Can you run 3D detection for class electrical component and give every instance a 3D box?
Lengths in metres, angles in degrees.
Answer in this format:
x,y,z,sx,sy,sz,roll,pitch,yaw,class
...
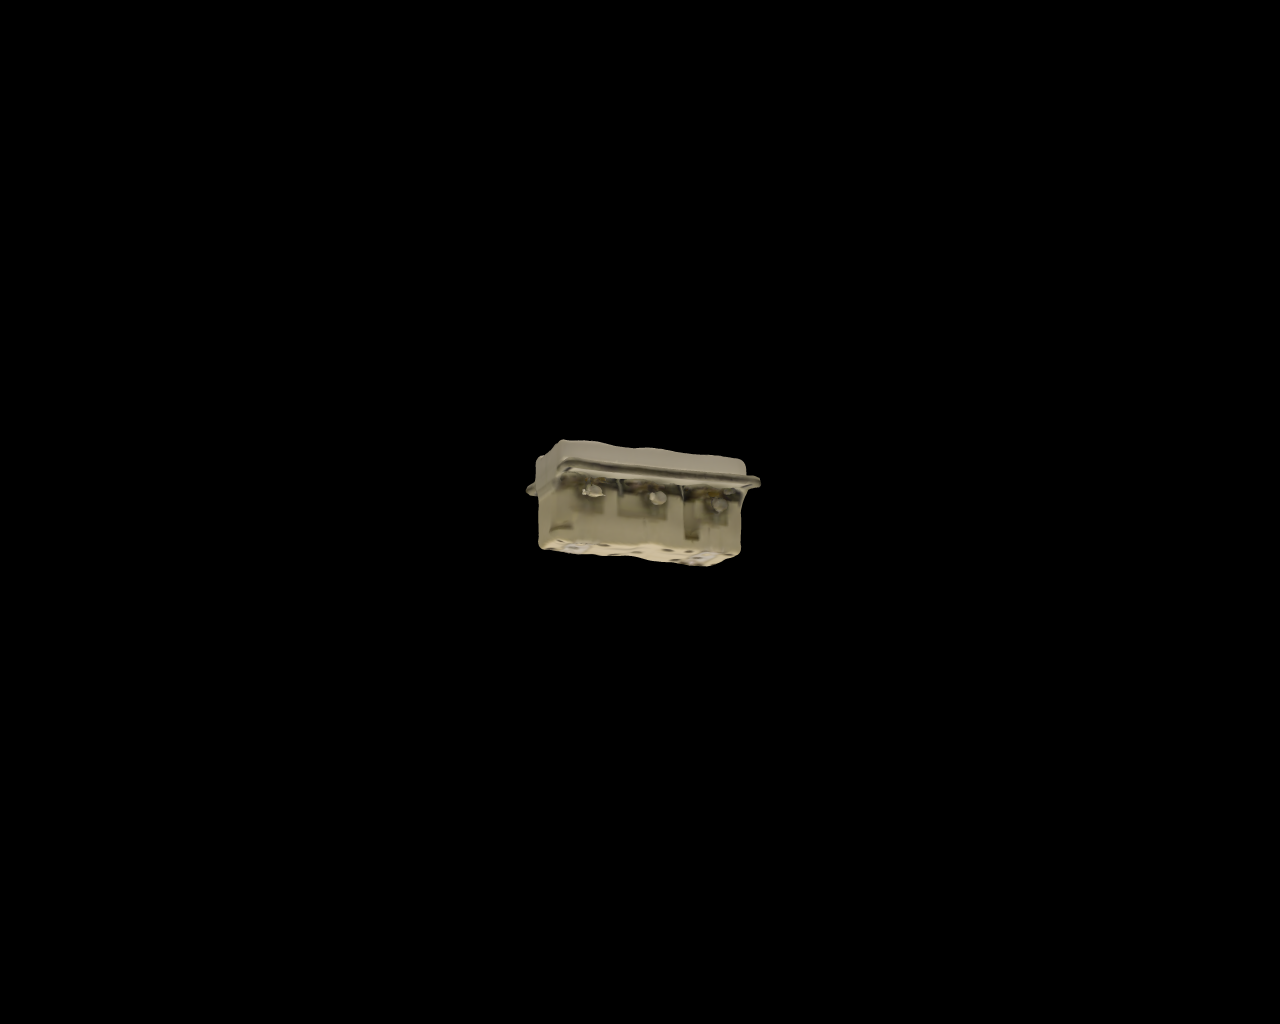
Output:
x,y,z,sx,sy,sz,roll,pitch,yaw,class
0.001,-0.003,0.650,0.121,0.063,0.078,6,-15,-22,electrical component
